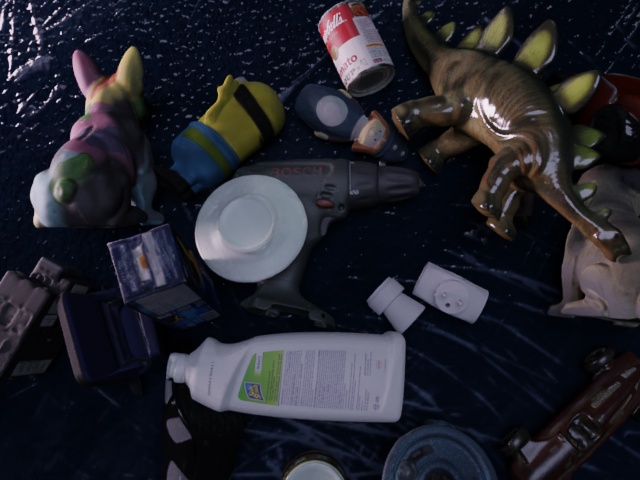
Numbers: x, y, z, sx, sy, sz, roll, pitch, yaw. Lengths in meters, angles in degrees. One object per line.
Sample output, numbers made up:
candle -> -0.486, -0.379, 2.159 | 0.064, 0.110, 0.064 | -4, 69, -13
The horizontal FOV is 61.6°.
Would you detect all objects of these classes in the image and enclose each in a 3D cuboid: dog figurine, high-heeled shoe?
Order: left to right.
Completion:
dog figurine -> -0.258, -0.122, 0.631 | 0.109, 0.191, 0.219 | -3, 92, 8
high-heeled shoe -> -0.153, 0.250, 0.607 | 0.145, 0.086, 0.249 | -45, 50, 29
dog figurine -> 0.327, -0.005, 0.581 | 0.121, 0.172, 0.190 | 9, 84, -7

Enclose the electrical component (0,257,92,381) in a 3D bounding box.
electrical component -> -0.322, 0.087, 0.610 | 0.058, 0.115, 0.134 | 27, 79, 4

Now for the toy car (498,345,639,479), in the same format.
toy car -> 0.291, 0.202, 0.591 | 0.202, 0.053, 0.089 | -40, 76, -6

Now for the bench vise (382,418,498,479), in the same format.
bench vise -> 0.100, 0.265, 0.496 | 0.129, 0.240, 0.223 | 39, 63, 6

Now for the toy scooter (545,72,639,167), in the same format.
toy scooter -> 0.366, -0.150, 0.643 | 0.135, 0.075, 0.184 | 1, 40, -15

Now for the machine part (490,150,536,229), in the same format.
machine part -> 0.247, -0.080, 0.666 | 0.084, 0.039, 0.139 | 13, 76, 0

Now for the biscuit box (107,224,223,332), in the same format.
biscuit box -> -0.153, 0.048, 0.567 | 0.059, 0.202, 0.063 | -20, 75, -7

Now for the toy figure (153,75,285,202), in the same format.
toy figure -> -0.120, -0.123, 0.670 | 0.089, 0.082, 0.180 | 40, 73, -9

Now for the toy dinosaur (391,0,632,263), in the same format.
toy dinosaur -> 0.194, -0.164, 0.631 | 0.198, 0.105, 0.472 | -39, 60, 8

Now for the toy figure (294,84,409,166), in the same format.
toy figure -> 0.042, -0.143, 0.681 | 0.154, 0.058, 0.064 | 30, 122, 8

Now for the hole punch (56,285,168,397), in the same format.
hole punch -> -0.214, 0.096, 0.602 | 0.092, 0.115, 0.142 | -27, 75, 2

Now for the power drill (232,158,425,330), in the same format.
power drill -> -0.001, -0.002, 0.637 | 0.232, 0.086, 0.207 | 8, 81, 6
